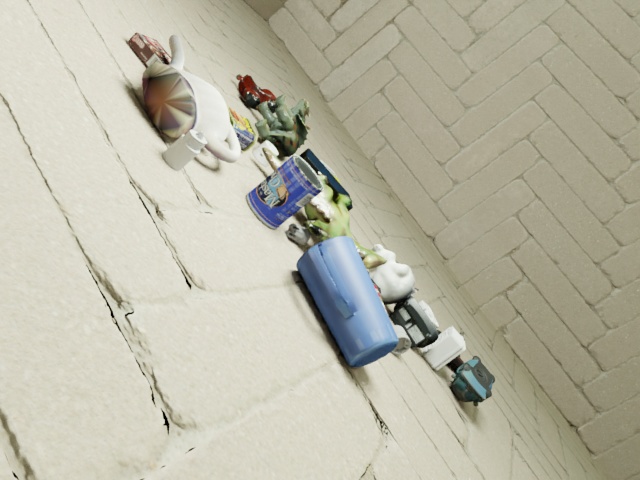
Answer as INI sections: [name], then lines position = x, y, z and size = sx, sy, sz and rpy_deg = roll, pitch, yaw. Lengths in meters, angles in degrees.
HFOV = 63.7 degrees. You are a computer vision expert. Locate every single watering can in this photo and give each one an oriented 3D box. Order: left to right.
[watering can]
position = -0.281, -0.307, 1.062
size = 0.350, 0.103, 0.225
rpy_deg = 59, 17, 9

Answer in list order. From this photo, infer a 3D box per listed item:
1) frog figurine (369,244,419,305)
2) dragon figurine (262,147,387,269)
[frog figurine]
position = 0.185, 0.091, 1.416
size = 0.124, 0.136, 0.158
rpy_deg = -30, 102, -47
[dragon figurine]
position = 0.004, -0.064, 1.276
size = 0.407, 0.247, 0.121
rpy_deg = 38, 105, -17
